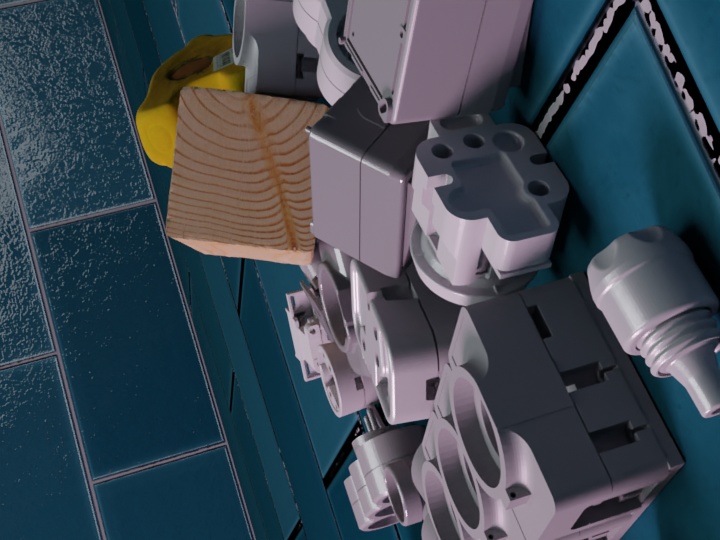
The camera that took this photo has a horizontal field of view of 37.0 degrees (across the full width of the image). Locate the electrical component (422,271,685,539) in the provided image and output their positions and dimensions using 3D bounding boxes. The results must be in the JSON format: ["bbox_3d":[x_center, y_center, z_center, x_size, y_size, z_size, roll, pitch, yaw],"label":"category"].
[{"bbox_3d":[0.072,0.082,0.473,0.150,0.062,0.089,97,155,-58],"label":"electrical component"}]

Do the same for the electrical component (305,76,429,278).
[{"bbox_3d":[0.016,-0.043,0.528,0.061,0.061,0.096,29,149,19],"label":"electrical component"}]

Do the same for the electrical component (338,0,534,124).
[{"bbox_3d":[0.035,-0.114,0.425,0.096,0.061,0.061,101,153,-45],"label":"electrical component"}]

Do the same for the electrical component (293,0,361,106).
[{"bbox_3d":[-0.011,-0.143,0.586,0.073,0.052,0.138,111,142,-68],"label":"electrical component"}]

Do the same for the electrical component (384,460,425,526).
[{"bbox_3d":[0.043,0.137,0.684,0.040,0.046,0.040,165,90,-77],"label":"electrical component"}]

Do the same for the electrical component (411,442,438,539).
[{"bbox_3d":[0.059,0.146,0.613,0.073,0.052,0.138,-130,28,-62],"label":"electrical component"}]

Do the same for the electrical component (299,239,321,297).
[{"bbox_3d":[-0.029,-0.007,0.844,0.040,0.040,0.046,100,145,-61],"label":"electrical component"}]

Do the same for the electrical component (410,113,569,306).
[{"bbox_3d":[0.051,-0.022,0.453,0.057,0.058,0.078,95,156,-48],"label":"electrical component"}]

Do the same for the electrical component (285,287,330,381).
[{"bbox_3d":[-0.032,0.056,0.916,0.064,0.042,0.081,-144,40,-68],"label":"electrical component"}]

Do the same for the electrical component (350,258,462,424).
[{"bbox_3d":[0.034,0.031,0.563,0.095,0.059,0.053,-112,16,-55],"label":"electrical component"}]

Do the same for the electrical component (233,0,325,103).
[{"bbox_3d":[-0.048,-0.152,0.668,0.050,0.056,0.089,-161,74,-74],"label":"electrical component"}]

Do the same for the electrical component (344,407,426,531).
[{"bbox_3d":[0.017,0.136,0.780,0.138,0.052,0.073,104,149,-64],"label":"electrical component"}]

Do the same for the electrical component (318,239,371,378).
[{"bbox_3d":[0.011,0.015,0.655,0.054,0.059,0.095,168,87,-77],"label":"electrical component"}]

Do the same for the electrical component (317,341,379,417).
[{"bbox_3d":[-0.001,0.076,0.798,0.055,0.047,0.055,165,90,-77],"label":"electrical component"}]

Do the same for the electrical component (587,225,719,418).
[{"bbox_3d":[0.100,0.018,0.345,0.035,0.035,0.061,98,151,-59],"label":"electrical component"}]
